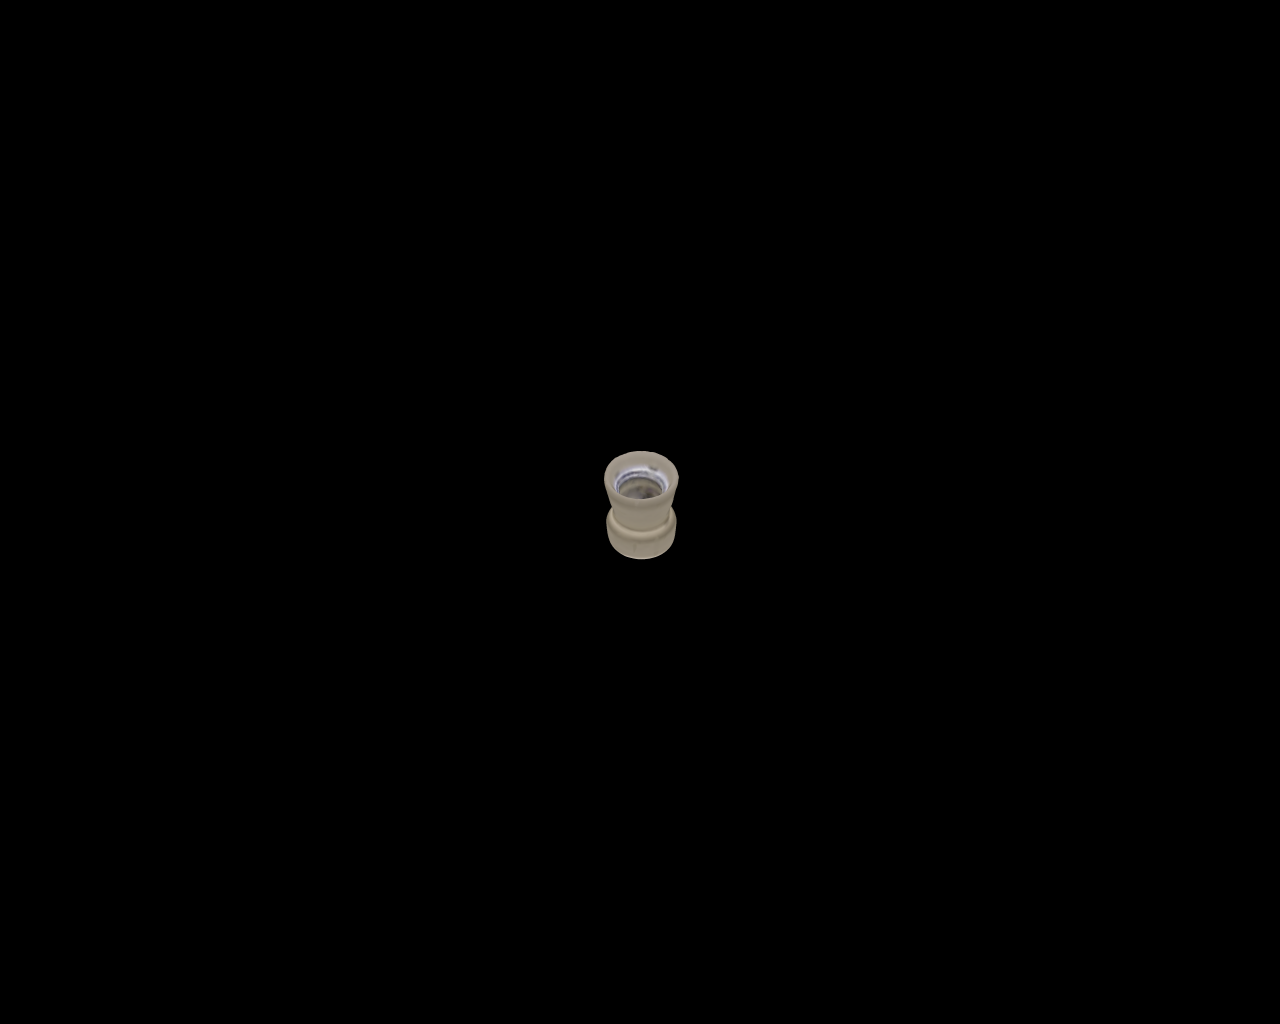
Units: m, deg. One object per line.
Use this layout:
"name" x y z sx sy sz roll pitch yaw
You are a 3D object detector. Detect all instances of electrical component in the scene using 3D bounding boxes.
"electrical component" 0.001 -0.003 0.650 0.045 0.055 0.045 0 45 0
